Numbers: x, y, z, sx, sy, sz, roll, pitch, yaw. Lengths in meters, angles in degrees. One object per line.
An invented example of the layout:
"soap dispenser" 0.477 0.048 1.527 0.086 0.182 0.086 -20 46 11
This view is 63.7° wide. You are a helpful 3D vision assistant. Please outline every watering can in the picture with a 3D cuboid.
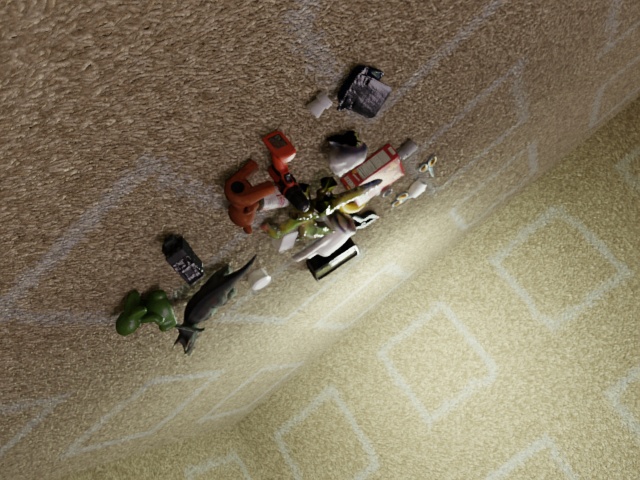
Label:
"watering can" 0.022 -0.002 1.939 0.222 0.104 0.349 -41 175 15

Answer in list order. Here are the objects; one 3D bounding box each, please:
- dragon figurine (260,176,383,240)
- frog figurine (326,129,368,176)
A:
"dragon figurine" 0.005 -0.086 1.700 0.411 0.125 0.237 -12 151 -8
"frog figurine" 0.076 -0.243 1.565 0.140 0.123 0.155 -45 154 -37
